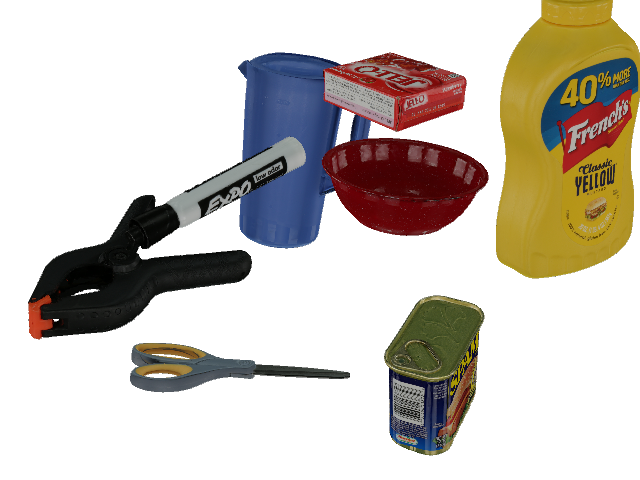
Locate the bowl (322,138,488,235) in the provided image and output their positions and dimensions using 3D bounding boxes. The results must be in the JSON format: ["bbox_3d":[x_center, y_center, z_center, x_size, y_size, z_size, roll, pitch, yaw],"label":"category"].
[{"bbox_3d":[0.080,-0.048,1.040,0.162,0.055,0.162,3,25,-2],"label":"bowl"}]

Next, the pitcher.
[{"bbox_3d":[-0.032,-0.115,1.394,0.144,0.243,0.149,-2,24,-22],"label":"pitcher"}]

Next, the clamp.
[{"bbox_3d":[-0.150,0.018,0.793,0.171,0.039,0.120,-21,38,-38],"label":"clamp"}]

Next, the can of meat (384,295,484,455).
[{"bbox_3d":[0.091,0.108,0.854,0.057,0.084,0.102,13,36,22],"label":"can of meat"}]

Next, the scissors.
[{"bbox_3d":[-0.081,0.121,0.956,0.202,0.016,0.096,8,17,14],"label":"scissors"}]

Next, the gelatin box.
[{"bbox_3d":[0.057,-0.118,0.834,0.073,0.030,0.089,-21,33,-34],"label":"gelatin box"}]

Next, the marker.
[{"bbox_3d":[-0.058,-0.027,0.603,0.120,0.020,0.020,-31,17,-32],"label":"marker"}]

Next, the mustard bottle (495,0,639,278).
[{"bbox_3d":[0.154,-0.077,0.658,0.096,0.192,0.058,-18,30,-25],"label":"mustard bottle"}]
